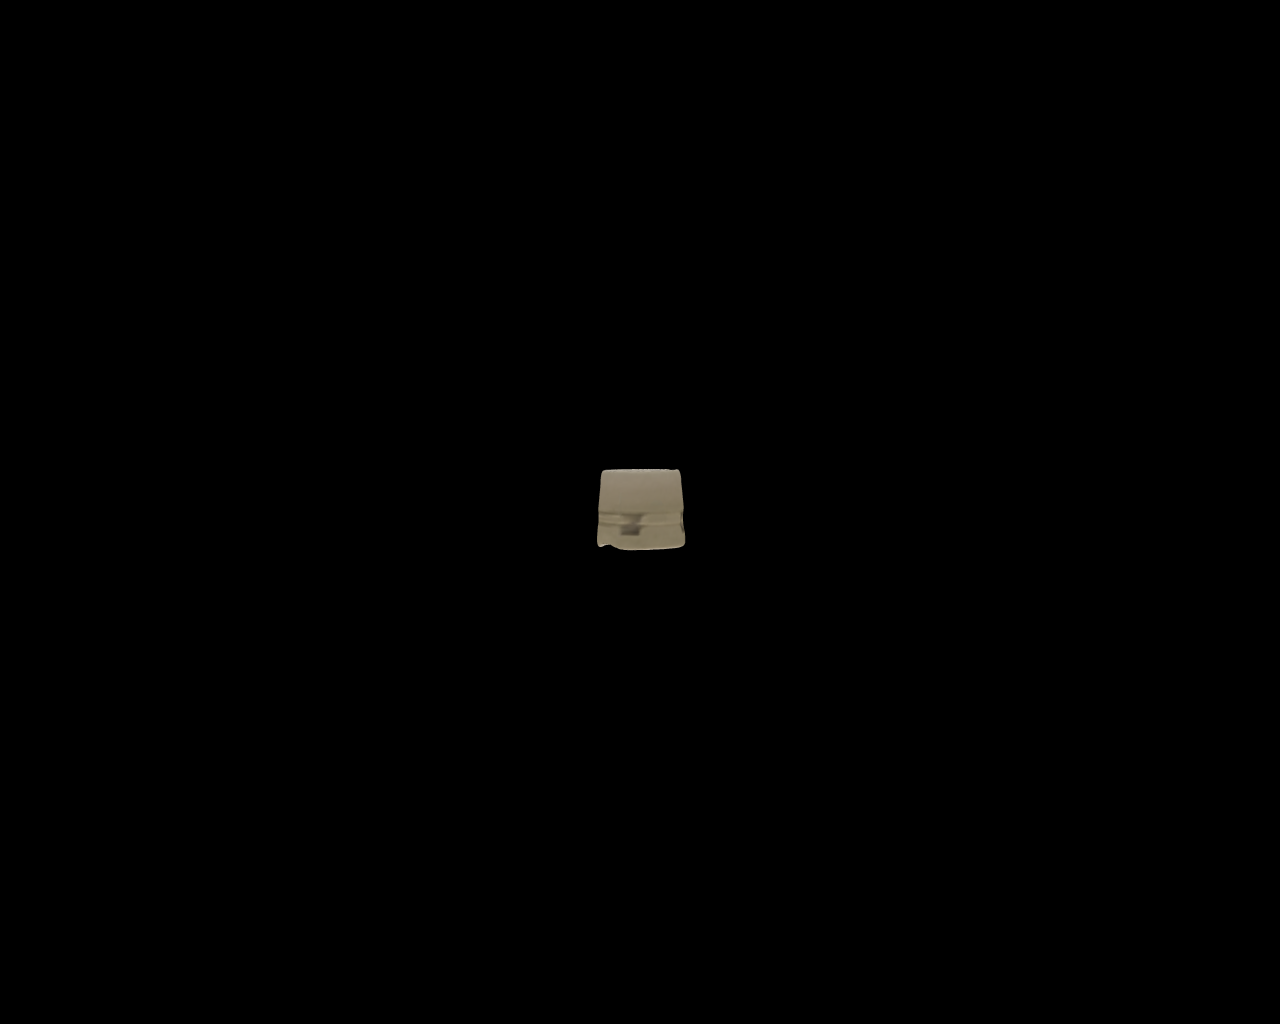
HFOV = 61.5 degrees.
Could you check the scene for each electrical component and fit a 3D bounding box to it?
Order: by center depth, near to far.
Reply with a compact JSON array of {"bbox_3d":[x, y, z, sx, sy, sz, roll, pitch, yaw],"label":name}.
[{"bbox_3d":[0.001,-0.003,0.650,0.055,0.047,0.055,0,4,0],"label":"electrical component"}]
